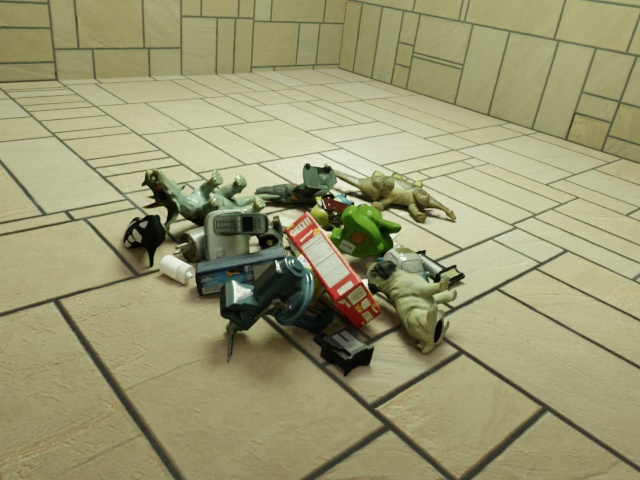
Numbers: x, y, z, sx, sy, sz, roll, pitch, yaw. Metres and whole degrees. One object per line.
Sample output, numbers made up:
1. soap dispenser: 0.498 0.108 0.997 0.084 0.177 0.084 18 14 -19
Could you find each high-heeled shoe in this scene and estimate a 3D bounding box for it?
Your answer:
1. high-heeled shoe: -0.426 -0.042 1.293 0.086 0.145 0.249 -8 33 -29

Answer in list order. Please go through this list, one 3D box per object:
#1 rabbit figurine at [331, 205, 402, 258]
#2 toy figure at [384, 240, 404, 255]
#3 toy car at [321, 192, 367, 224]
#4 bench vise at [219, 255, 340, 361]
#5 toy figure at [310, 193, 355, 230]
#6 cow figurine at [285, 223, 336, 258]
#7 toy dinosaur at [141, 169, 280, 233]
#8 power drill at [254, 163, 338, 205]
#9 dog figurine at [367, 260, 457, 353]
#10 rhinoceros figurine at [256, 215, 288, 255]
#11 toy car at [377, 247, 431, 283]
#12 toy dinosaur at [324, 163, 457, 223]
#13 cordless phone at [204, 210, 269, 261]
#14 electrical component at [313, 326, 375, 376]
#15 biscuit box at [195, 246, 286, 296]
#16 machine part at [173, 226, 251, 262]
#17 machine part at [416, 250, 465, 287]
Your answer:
1. rabbit figurine: 0.124 -0.037 1.357 0.159 0.121 0.170 22 32 6
2. toy figure: 0.171 0.017 1.424 0.155 0.057 0.064 25 58 27
3. toy car: 0.077 -0.070 1.471 0.202 0.053 0.089 12 48 -40
4. bench vise: -0.069 0.136 1.052 0.240 0.223 0.129 27 21 -32
5. toy figure: 0.038 -0.081 1.554 0.082 0.089 0.180 19 21 20
6. cow figurine: -0.002 -0.003 1.412 0.167 0.068 0.098 -7 24 -27
7. toy dinosaur: -0.283 -0.087 1.425 0.404 0.192 0.131 12 57 -58
8. power drill: -0.058 -0.153 1.584 0.232 0.207 0.086 3 69 -25
9. dog figurine: 0.174 0.137 1.145 0.191 0.121 0.172 9 57 31
10. rhinoceros figurine: -0.124 0.004 1.331 0.073 0.112 0.190 -12 17 -1
11. toy car: 0.199 0.070 1.281 0.109 0.102 0.162 -3 31 -20
12. toy dinosaur: 0.216 -0.159 1.729 0.472 0.105 0.198 22 22 9
13. cordless phone: -0.179 0.002 1.233 0.184 0.146 0.088 0 3 40
14. electrical component: 0.039 0.204 1.045 0.075 0.047 0.119 -14 36 -36
15. biscuit box: -0.172 0.068 1.187 0.203 0.059 0.063 -10 23 -6
16. machine part: -0.259 -0.005 1.338 0.079 0.079 0.243 28 33 34
17. machine part: 0.296 0.072 1.371 0.084 0.039 0.139 -26 43 -34
